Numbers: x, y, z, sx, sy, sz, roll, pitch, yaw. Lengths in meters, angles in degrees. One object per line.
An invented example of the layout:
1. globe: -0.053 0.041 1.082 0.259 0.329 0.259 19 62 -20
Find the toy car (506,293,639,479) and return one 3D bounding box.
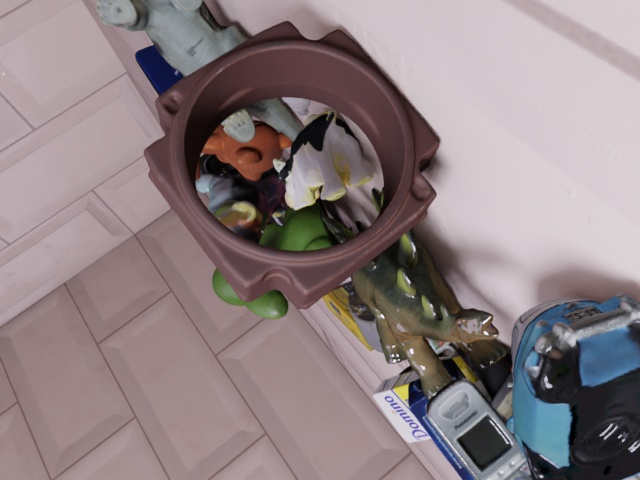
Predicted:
1. toy car: 0.179 0.097 0.381 0.103 0.109 0.161 -108 -2 -60

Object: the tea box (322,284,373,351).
1. tea box: 0.066 0.133 1.089 0.170 0.068 0.098 41 165 52

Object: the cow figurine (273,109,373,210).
1. cow figurine: -0.011 -0.089 0.632 0.167 0.068 0.098 -12 99 65

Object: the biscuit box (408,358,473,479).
1. biscuit box: 0.173 0.226 0.568 0.202 0.063 0.059 53 -170 -2

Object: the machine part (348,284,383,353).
1. machine part: 0.097 0.123 0.859 0.079 0.079 0.243 47 172 29

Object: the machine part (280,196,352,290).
1. machine part: -0.002 -0.003 0.830 0.179 0.056 0.179 -26 -89 -86

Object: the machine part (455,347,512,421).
1. machine part: 0.193 0.144 0.570 0.039 0.084 0.139 21 -171 -16

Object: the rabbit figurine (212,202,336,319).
1. rabbit figurine: -0.057 0.043 0.679 0.159 0.170 0.121 -92 -22 -75

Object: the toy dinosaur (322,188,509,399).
1. toy dinosaur: 0.085 0.040 0.618 0.198 0.105 0.471 62 174 -5

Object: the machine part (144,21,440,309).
1. machine part: -0.021 -0.062 0.442 0.201 0.201 0.087 52 167 9

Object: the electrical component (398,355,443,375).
1. electrical component: 0.160 0.230 0.846 0.047 0.119 0.075 56 172 -15

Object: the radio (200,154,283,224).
1. radio: -0.118 -0.086 0.996 0.229 0.131 0.073 54 172 -2

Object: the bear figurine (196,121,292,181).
1. bear figurine: -0.127 -0.133 0.804 0.196 0.120 0.131 30 140 30

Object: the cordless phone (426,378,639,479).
1. cordless phone: 0.187 0.171 0.446 0.184 0.146 0.089 51 179 2

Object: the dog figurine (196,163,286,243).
1. dog figurine: -0.103 -0.049 0.839 0.219 0.191 0.108 37 146 59

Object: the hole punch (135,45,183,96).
1. hole punch: -0.195 -0.272 0.780 0.142 0.116 0.092 54 154 9

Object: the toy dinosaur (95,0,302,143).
1. toy dinosaur: -0.148 -0.247 0.672 0.404 0.131 0.192 51 -170 -34
